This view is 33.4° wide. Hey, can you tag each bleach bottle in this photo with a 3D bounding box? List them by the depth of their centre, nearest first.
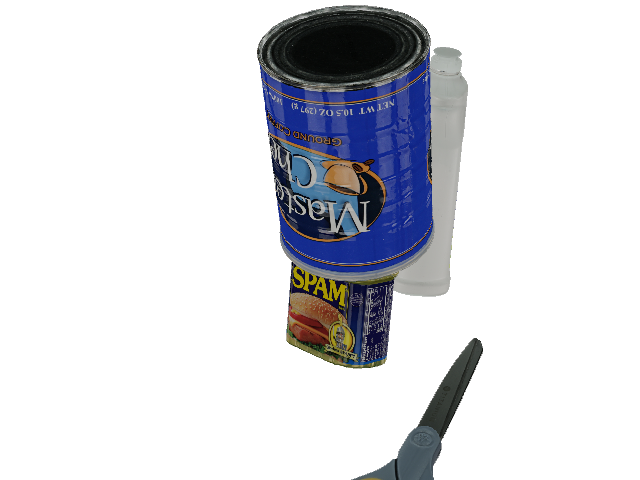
[{"bbox_3d":[0.115,-0.073,1.105,0.068,0.251,0.102,3,29,-4],"label":"bleach bottle"}]

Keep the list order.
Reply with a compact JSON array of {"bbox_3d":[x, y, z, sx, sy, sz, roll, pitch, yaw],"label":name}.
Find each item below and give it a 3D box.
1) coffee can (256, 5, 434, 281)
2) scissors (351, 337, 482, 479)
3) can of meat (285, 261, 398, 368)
[{"bbox_3d":[0.019,-0.060,0.665,0.103,0.140,0.103,-4,37,3],"label":"coffee can"},{"bbox_3d":[0.067,0.124,0.574,0.096,0.016,0.201,25,45,33],"label":"scissors"},{"bbox_3d":[0.016,0.057,0.925,0.057,0.084,0.102,-9,20,-41],"label":"can of meat"}]
